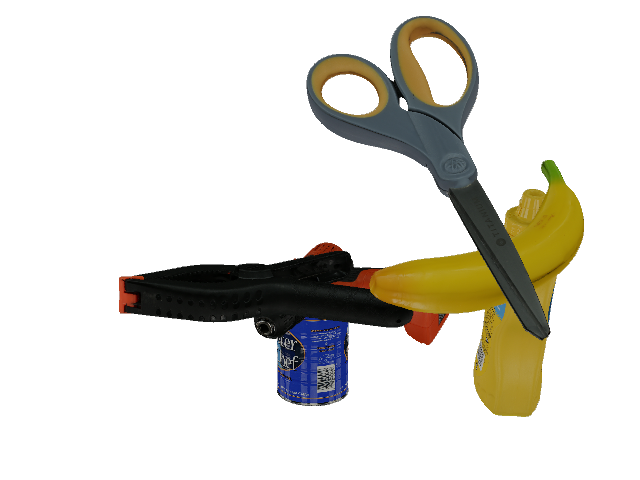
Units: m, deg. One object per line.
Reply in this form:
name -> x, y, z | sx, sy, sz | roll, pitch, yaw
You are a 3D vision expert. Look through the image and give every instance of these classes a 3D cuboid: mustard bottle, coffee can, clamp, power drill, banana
mustard bottle -> 0.167, 0.046, 0.897 | 0.058, 0.192, 0.096 | 4, 28, 3
coffee can -> -0.011, 0.146, 1.495 | 0.103, 0.140, 0.103 | 0, 18, 0
clamp -> -0.043, 0.039, 0.801 | 0.209, 0.036, 0.165 | -3, 11, -22
power drill -> 0.039, 0.063, 1.155 | 0.188, 0.057, 0.184 | 9, 29, 22
banana -> 0.118, 0.009, 0.702 | 0.070, 0.037, 0.197 | 36, 47, 28

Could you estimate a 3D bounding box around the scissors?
scissors -> 0.043, -0.034, 0.501 | 0.096, 0.201, 0.016 | -6, -39, 4
